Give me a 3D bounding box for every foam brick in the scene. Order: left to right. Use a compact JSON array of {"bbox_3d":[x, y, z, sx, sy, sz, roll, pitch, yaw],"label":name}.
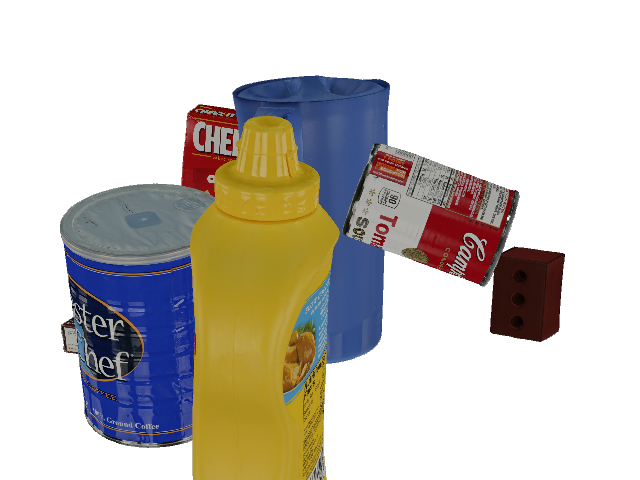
[{"bbox_3d":[0.194,0.050,1.000,0.053,0.078,0.051,8,15,30],"label":"foam brick"}]

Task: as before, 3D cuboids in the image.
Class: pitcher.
[{"bbox_3d":[-0.008,-0.017,0.926,0.149,0.243,0.145,-9,18,-20],"label":"pitcher"}]

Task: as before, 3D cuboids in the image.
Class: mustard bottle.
[{"bbox_3d":[-0.023,0.043,0.442,0.058,0.192,0.096,8,24,11],"label":"mustard bottle"}]

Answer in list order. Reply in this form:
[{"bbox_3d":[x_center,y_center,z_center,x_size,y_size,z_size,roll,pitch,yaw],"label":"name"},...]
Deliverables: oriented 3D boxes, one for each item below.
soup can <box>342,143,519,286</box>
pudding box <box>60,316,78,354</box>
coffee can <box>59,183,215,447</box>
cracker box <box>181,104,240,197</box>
[{"bbox_3d":[0.073,-0.018,0.714,0.102,0.068,0.068,20,1,3],"label":"soup can"},{"bbox_3d":[-0.224,0.102,1.219,0.114,0.039,0.090,3,16,18],"label":"pudding box"},{"bbox_3d":[-0.109,0.047,0.693,0.103,0.140,0.103,0,27,0],"label":"coffee can"},{"bbox_3d":[-0.120,-0.081,1.580,0.164,0.214,0.072,9,20,7],"label":"cracker box"}]
